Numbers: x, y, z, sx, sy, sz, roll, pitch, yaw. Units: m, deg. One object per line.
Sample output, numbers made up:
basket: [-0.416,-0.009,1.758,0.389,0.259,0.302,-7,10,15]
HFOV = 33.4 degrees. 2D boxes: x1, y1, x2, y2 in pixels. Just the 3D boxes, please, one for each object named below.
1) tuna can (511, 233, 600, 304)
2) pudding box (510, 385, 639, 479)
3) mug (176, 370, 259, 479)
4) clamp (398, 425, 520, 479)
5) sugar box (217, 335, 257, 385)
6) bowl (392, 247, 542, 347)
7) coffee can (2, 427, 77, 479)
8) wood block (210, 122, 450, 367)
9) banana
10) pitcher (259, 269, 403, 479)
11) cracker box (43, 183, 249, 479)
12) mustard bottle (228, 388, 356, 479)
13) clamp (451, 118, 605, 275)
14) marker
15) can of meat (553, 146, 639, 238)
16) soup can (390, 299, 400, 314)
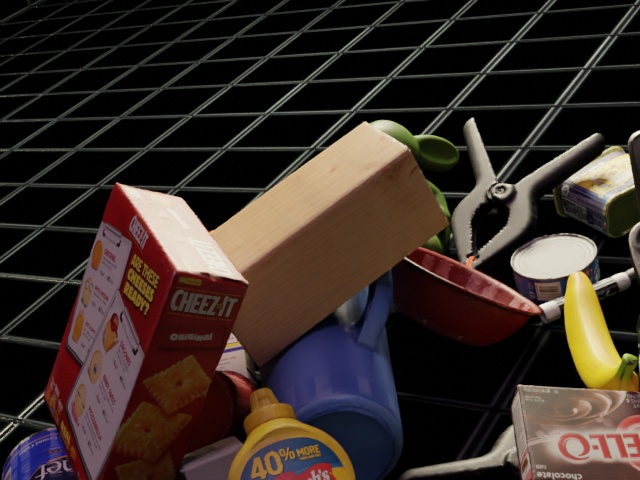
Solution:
tuna can: [0.238,0.029,1.077,0.086,0.034,0.086,-14,27,7]
pudding box: [0.205,0.157,0.800,0.113,0.039,0.090,2,42,-1]
mug: [-0.104,0.167,0.939,0.093,0.081,0.117,12,79,18]
clamp: [0.147,0.181,0.832,0.120,0.039,0.171,31,48,32]
sugar box: [-0.115,0.100,1.047,0.093,0.048,0.176,-13,63,8]
bowl: [0.126,0.057,1.015,0.162,0.055,0.162,23,8,-4]
coffee can: [-0.210,0.234,0.877,0.102,0.103,0.140,-20,27,-6]
wood block: [-0.006,0.001,0.922,0.206,0.090,0.090,-37,32,-7]
banana: [0.243,0.092,0.922,0.037,0.070,0.198,10,18,-5]
pitcher: [0.010,0.103,0.959,0.145,0.149,0.243,-13,30,1]
cracker box: [-0.145,0.086,0.859,0.072,0.214,0.164,11,20,-32]
mustard bottle: [-0.016,0.196,0.790,0.096,0.058,0.192,-14,57,-12]
clamp: [0.208,-0.046,1.145,0.165,0.036,0.210,4,58,30]
marker: [0.269,0.050,1.036,0.121,0.020,0.020,-22,27,-8]
can of meat: [0.320,-0.051,1.156,0.102,0.057,0.084,-26,30,-17]
soup can: [0.036,0.052,1.115,0.102,0.068,0.068,-14,27,5]
